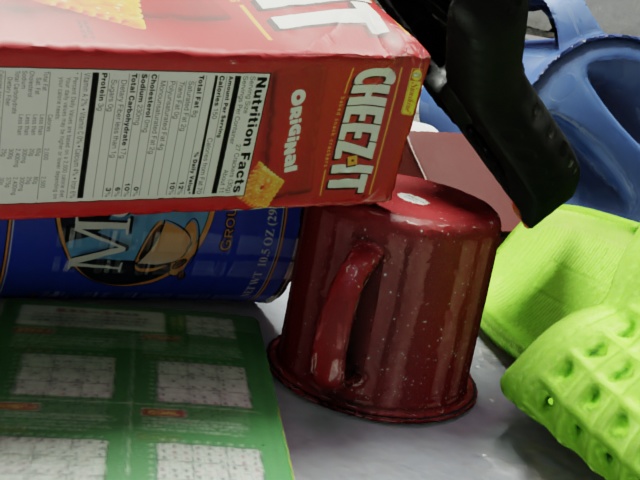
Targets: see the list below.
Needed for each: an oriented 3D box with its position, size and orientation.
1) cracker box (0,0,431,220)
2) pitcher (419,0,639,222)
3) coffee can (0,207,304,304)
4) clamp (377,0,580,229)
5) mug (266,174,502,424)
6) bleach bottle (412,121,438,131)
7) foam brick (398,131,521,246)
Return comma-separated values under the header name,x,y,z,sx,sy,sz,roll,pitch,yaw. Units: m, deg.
name,x,y,z,sx,sy,sz,roll,pitch,yaw
cracker box,-0.091,-0.081,0.400,0.213,0.072,0.164,-4,37,-27
pitcher,0.156,-0.098,0.787,0.145,0.149,0.243,23,6,-17
coffee can,-0.088,-0.023,0.483,0.140,0.103,0.103,2,18,-24
clamp,0.063,-0.066,0.426,0.209,0.036,0.165,50,5,-39
mug,0.024,0.022,0.438,0.093,0.081,0.117,17,18,20
bleach bottle,0.003,-0.064,0.709,0.250,0.068,0.103,3,-2,-39
foam brick,0.069,-0.015,0.586,0.052,0.051,0.078,2,47,-24
